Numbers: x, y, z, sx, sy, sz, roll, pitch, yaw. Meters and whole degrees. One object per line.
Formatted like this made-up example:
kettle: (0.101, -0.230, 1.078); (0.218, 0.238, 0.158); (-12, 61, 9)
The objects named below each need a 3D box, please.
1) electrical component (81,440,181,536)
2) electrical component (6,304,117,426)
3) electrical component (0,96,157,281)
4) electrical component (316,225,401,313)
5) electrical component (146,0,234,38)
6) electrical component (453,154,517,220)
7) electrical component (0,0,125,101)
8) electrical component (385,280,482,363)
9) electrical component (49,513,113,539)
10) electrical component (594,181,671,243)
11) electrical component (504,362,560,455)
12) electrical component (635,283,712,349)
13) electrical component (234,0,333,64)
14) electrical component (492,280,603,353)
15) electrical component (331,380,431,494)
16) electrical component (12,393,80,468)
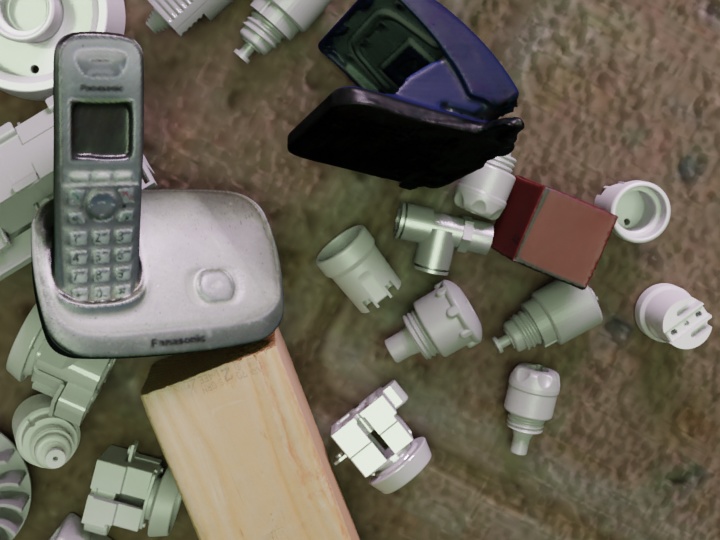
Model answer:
electrical component: (-0.148, 0.148, 0.713); (0.055, 0.048, 0.066); (15, 96, 0)
electrical component: (-0.187, 0.052, 0.684); (0.057, 0.058, 0.078); (25, 55, -6)
electrical component: (-0.199, -0.057, 0.661); (0.121, 0.063, 0.078); (-31, 69, 0)
electrical component: (0.000, 0.000, 0.708); (0.040, 0.040, 0.046); (-38, 107, 1)
electrical component: (-0.101, -0.177, 0.669); (0.081, 0.043, 0.043); (-42, 100, 2)
electrical component: (0.087, -0.066, 0.709); (0.035, 0.035, 0.061); (22, 93, -8)
electrical component: (-0.201, -0.157, 0.653); (0.108, 0.060, 0.108); (-1, 99, -5)
electrical component: (0.047, 0.039, 0.717); (0.062, 0.048, 0.048); (-30, 100, 6)
electrical component: (-0.185, 0.215, 0.717); (0.077, 0.047, 0.065); (38, 93, -10)
electrical component: (0.179, -0.040, 0.716); (0.040, 0.046, 0.040); (-1, 99, -6)
electrical component: (0.115, 0.096, 0.736); (0.035, 0.035, 0.061); (10, 100, -7)
electrical component: (0.214, 0.032, 0.730); (0.040, 0.046, 0.040); (-1, 99, -6)
electrical component: (-0.050, -0.163, 0.678); (0.040, 0.040, 0.078); (41, 93, -10)
electrical component: (0.126, 0.033, 0.724); (0.078, 0.040, 0.040); (-28, 100, -1)
electrical component: (0.015, 0.116, 0.724); (0.066, 0.048, 0.055); (-39, 93, 1)
electrical component: (-0.199, 0.107, 0.688); (0.040, 0.078, 0.040); (-5, 103, -21)
